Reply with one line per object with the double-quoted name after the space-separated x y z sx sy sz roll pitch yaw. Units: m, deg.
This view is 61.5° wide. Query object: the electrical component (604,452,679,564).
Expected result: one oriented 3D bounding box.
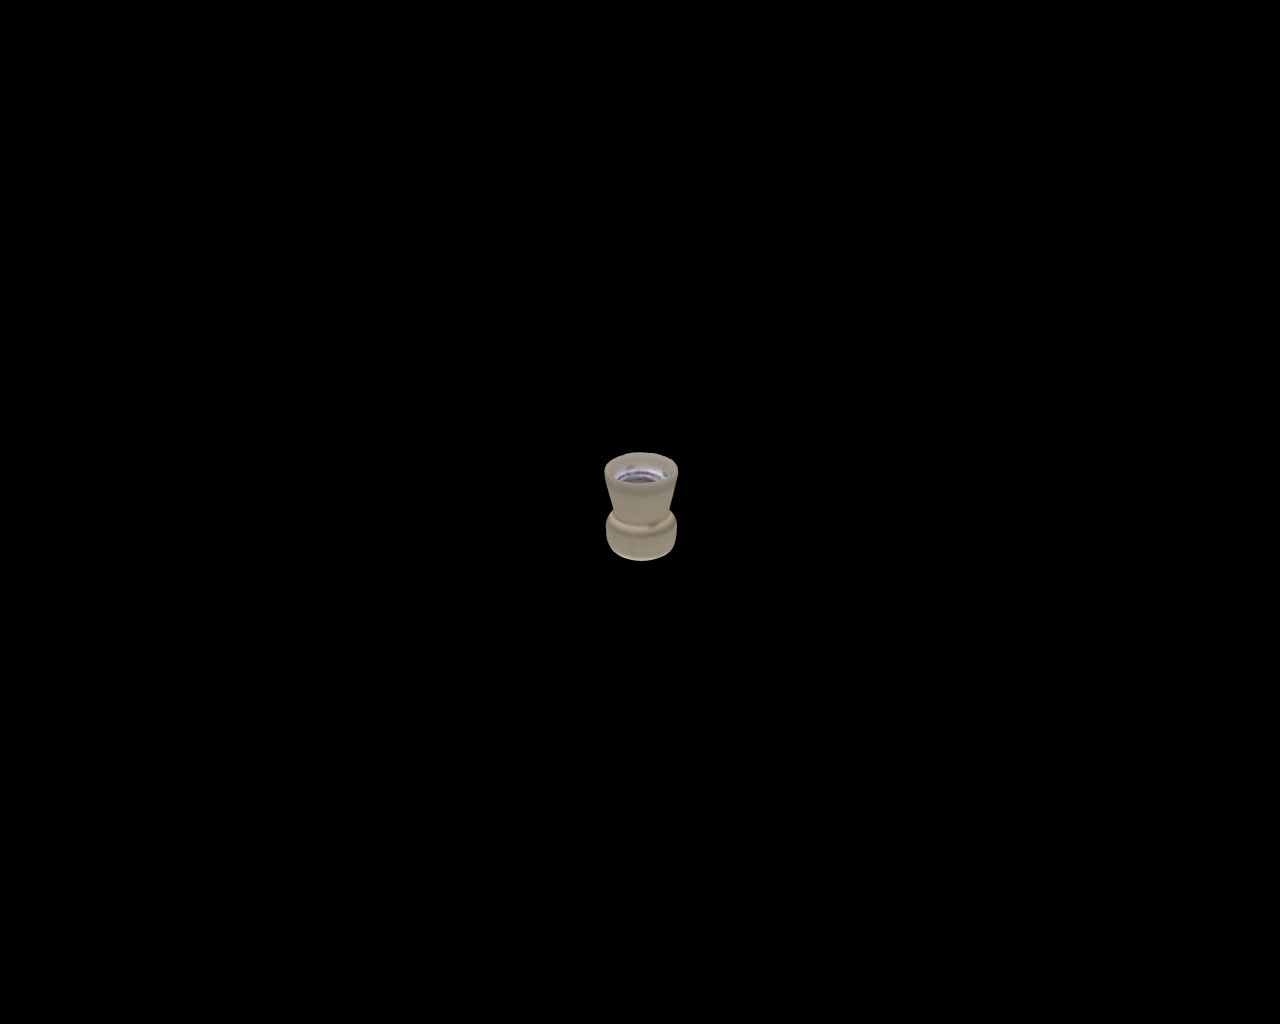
0.001 -0.003 0.650 0.045 0.055 0.045 0 28 0 "electrical component"
